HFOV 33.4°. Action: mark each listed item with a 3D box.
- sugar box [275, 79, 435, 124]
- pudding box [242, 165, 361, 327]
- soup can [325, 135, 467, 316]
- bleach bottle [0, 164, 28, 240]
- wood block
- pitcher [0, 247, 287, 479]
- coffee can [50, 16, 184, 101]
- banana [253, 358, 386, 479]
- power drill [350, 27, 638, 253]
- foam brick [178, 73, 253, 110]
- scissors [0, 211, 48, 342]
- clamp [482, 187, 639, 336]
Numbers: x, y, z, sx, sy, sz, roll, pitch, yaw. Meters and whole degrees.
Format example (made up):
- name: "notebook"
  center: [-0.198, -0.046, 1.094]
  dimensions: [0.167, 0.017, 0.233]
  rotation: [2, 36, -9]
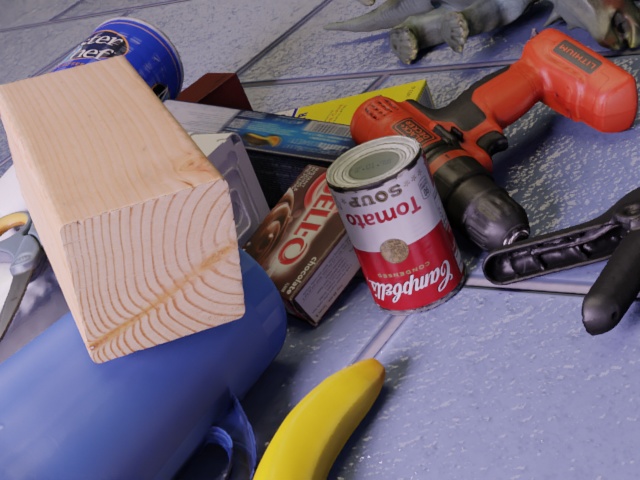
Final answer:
- name: "sugar box"
  center: [0.010, -0.090, 0.952]
  dimensions: [0.176, 0.048, 0.093]
  rotation: [-7, 32, 27]
- name: "pudding box"
  center: [-0.005, 0.001, 0.778]
  dimensions: [0.090, 0.039, 0.113]
  rotation: [17, 66, 52]
- name: "soup can"
  center: [0.051, -0.010, 0.713]
  dimensions: [0.068, 0.102, 0.068]
  rotation: [-18, 27, 10]
- name: "bleach bottle"
  center: [-0.264, 0.008, 0.848]
  dimensions: [0.251, 0.068, 0.102]
  rotation: [-45, 20, 22]
- name: "wood block"
  center: [-0.125, -0.028, 0.639]
  dimensions: [0.090, 0.090, 0.206]
  rotation: [-17, 33, -18]
- name: "pitcher"
  center: [-0.115, 0.104, 0.632]
  dimensions: [0.145, 0.149, 0.242]
  rotation: [-18, 20, 44]
- name: "coffee can"
  center: [-0.201, -0.134, 0.997]
  dimensions: [0.103, 0.103, 0.140]
  rotation: [-9, 31, 26]
- name: "banana"
  center: [-0.003, 0.133, 0.577]
  dimensions: [0.069, 0.037, 0.197]
  rotation: [0, 33, 7]
- name: "power drill"
  center: [0.141, -0.078, 0.789]
  dimensions: [0.187, 0.057, 0.185]
  rotation: [-27, 47, -19]
- name: "foam brick"
  center: [-0.120, -0.137, 1.133]
  dimensions: [0.053, 0.051, 0.078]
  rotation: [10, 42, 46]
- name: "scissors"
  center: [-0.204, 0.018, 0.695]
  dimensions: [0.096, 0.016, 0.201]
  rotation: [-14, 27, 20]
- name: "clamp"
  center: [0.195, 0.002, 0.647]
  dimensions: [0.171, 0.039, 0.120]
  rotation: [-26, 29, -5]
